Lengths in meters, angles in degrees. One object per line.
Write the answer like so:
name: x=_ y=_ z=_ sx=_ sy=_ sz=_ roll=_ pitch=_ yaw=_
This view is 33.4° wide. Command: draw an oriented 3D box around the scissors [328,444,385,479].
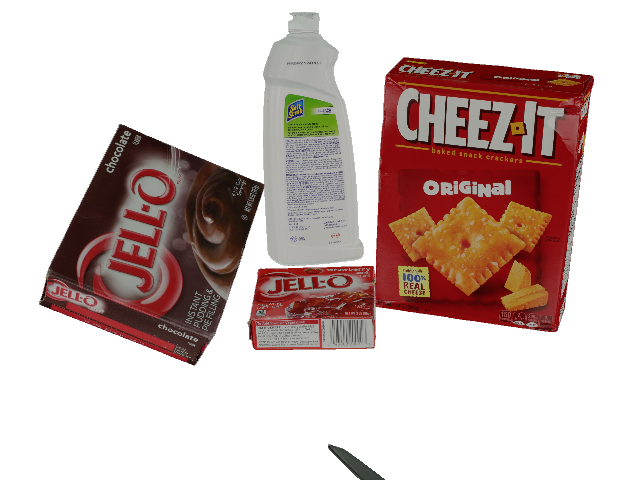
scissors: x=0.085 y=0.152 z=0.530 sx=0.096 sy=0.016 sz=0.202 roll=-2 pitch=23 yaw=-23

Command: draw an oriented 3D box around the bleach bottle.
bleach bottle: x=-0.008 y=-0.104 z=1.085 sx=0.102 sy=0.251 sz=0.068 roll=-5 pitch=16 yaw=-18

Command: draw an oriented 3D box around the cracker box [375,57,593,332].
cracker box: x=0.134 y=-0.037 z=0.907 sx=0.164 sy=0.214 sz=0.072 roll=8 pitch=24 yaw=16

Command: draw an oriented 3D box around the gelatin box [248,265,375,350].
gelatin box: x=-0.005 y=0.047 z=0.773 sx=0.089 sy=0.030 sz=0.073 roll=-1 pitch=28 yaw=3

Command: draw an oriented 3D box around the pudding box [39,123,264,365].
pudding box: x=-0.089 y=0.001 z=0.579 sx=0.090 sy=0.113 sz=0.039 roll=23 pitch=-41 yaw=-9
